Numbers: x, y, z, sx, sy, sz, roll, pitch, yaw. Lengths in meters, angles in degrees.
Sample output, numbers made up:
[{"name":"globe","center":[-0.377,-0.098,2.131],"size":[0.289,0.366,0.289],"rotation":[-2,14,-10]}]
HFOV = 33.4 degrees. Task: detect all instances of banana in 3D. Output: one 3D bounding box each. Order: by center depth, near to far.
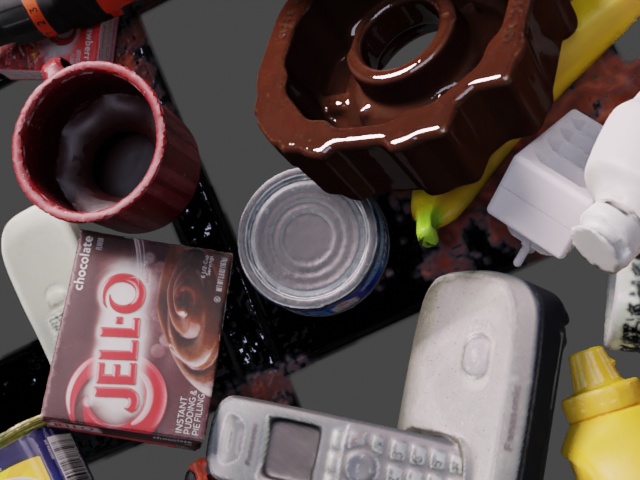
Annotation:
[{"name":"banana","center":[0.109,-0.072,0.590],"size":[0.037,0.070,0.197],"rotation":[43,82,-27]}]

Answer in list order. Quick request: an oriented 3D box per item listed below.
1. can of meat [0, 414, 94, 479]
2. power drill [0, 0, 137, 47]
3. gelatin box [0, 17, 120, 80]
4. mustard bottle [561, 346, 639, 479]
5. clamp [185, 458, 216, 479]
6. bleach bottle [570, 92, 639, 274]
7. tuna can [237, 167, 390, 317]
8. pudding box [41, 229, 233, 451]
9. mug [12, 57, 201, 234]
[{"name":"can of meat","center":[-0.177,0.161,0.624],"size":[0.102,0.057,0.084],"rotation":[-30,78,8]},{"name":"power drill","center":[-0.174,-0.215,0.653],"size":[0.184,0.057,0.188],"rotation":[-17,80,5]},{"name":"gelatin box","center":[-0.167,-0.148,0.684],"size":[0.073,0.030,0.089],"rotation":[3,82,14]},{"name":"mustard bottle","center":[0.163,0.145,0.523],"size":[0.058,0.096,0.191],"rotation":[-20,77,10]},{"name":"clamp","center":[-0.020,0.218,0.586],"size":[0.165,0.036,0.210],"rotation":[-17,77,10]},{"name":"bleach bottle","center":[0.222,-0.067,0.517],"size":[0.250,0.068,0.103],"rotation":[-40,72,-17]},{"name":"tuna can","center":[-0.004,0.001,0.619],"size":[0.086,0.033,0.086],"rotation":[-2,81,13]},{"name":"pudding box","center":[-0.102,0.057,0.608],"size":[0.090,0.039,0.113],"rotation":[9,68,-6]},{"name":"mug","center":[-0.127,-0.058,0.633],"size":[0.093,0.081,0.117],"rotation":[-38,75,5]}]
